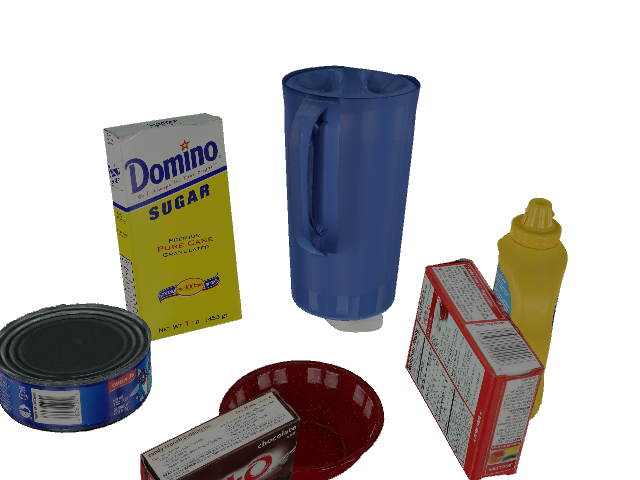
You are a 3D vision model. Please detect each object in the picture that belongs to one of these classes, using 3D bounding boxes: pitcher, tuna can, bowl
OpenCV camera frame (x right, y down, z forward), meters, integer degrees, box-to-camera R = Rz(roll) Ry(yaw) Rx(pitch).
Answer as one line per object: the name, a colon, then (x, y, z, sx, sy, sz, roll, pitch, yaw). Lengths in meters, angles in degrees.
pitcher: (0.021, -0.044, 1.057, 0.149, 0.243, 0.145, -6, 23, -18)
tuna can: (-0.136, 0.069, 0.590, 0.086, 0.034, 0.086, 1, 25, -1)
bowl: (-0.018, 0.189, 1.054, 0.162, 0.055, 0.162, 0, 32, 0)

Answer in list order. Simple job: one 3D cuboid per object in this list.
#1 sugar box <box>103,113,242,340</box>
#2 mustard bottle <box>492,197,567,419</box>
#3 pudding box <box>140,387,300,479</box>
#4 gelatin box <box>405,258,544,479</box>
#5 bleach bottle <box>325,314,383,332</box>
sugar box: (-0.121, -0.012, 0.890, 0.093, 0.176, 0.048, -13, 20, -26)
mustard bottle: (0.174, 0.052, 0.914, 0.058, 0.192, 0.096, 4, 29, 2)
pudding box: (-0.072, 0.164, 0.755, 0.113, 0.090, 0.039, -25, 54, -30)
gelatin box: (0.077, 0.064, 0.545, 0.030, 0.073, 0.089, -7, 37, -17)
bleach bottle: (0.047, -0.027, 1.240, 0.068, 0.251, 0.103, 0, 21, -23)
